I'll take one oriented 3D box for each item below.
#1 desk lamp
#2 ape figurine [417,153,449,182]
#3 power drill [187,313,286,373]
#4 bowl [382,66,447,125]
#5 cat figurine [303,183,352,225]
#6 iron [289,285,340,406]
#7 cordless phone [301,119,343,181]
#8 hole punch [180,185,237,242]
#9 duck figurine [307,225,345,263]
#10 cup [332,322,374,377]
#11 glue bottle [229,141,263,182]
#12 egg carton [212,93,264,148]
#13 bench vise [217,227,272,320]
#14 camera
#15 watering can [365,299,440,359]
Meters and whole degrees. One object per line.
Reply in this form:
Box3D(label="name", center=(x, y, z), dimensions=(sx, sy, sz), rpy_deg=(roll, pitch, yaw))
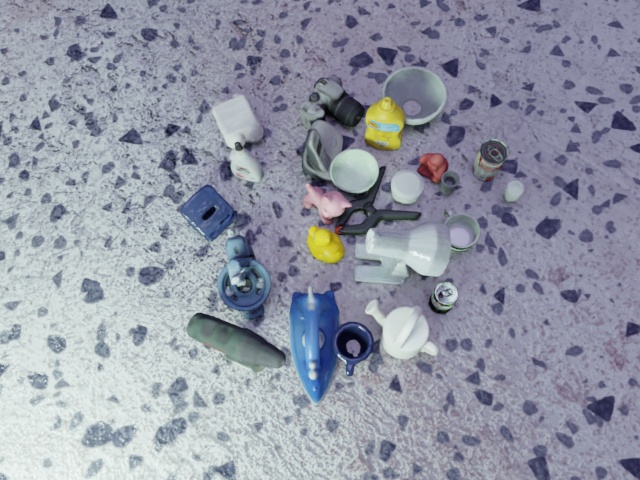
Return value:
Box3D(label="desk lamp", center=(0.178, 0.031, 1.285), dimensions=(0.203, 0.213, 0.118), rpy_deg=(2, 71, 4))
Box3D(label="ape figurine", center=(0.285, -0.188, 1.419), dimensions=(0.076, 0.092, 0.078), rpy_deg=(-14, 71, -2))
Box3D(label="power drill", center=(-0.167, 0.230, 1.237), dimensions=(0.229, 0.208, 0.076), rpy_deg=(20, 73, 10))
Box3D(label="bowl", center=(0.243, -0.364, 1.491), dimensions=(0.167, 0.075, 0.167), rpy_deg=(-1, 71, 3))
Box3D(label="cat figurine", center=(0.015, -0.095, 1.388), dimensions=(0.127, 0.118, 0.067), rpy_deg=(38, 77, 15))
Box3D(label="iron", center=(-0.013, 0.228, 1.265), dimensions=(0.118, 0.141, 0.258), rpy_deg=(-3, 71, 2))
Box3D(label="cordless phone", center=(0.002, -0.241, 1.403), dimensions=(0.094, 0.185, 0.147), rpy_deg=(8, 71, 6))
Box3D(label="hole punch", center=(-0.271, -0.067, 1.407), dimensions=(0.101, 0.091, 0.109), rpy_deg=(40, 78, 15))
Box3D(label="duck figurine", center=(0.013, 0.005, 1.370), dimensions=(0.104, 0.086, 0.077), rpy_deg=(40, 78, 15))
Box3D(label="cup", center=(0.073, 0.249, 1.278), dimensions=(0.091, 0.095, 0.118), rpy_deg=(5, 71, 5))
Box3D(label="glue bottle", center=(-0.188, -0.197, 1.404), dimensions=(0.078, 0.173, 0.037), rpy_deg=(11, 72, 7))
Box3D(label="egg carton", center=(-0.214, -0.311, 1.500), dimensions=(0.107, 0.069, 0.150), rpy_deg=(-25, 71, -6))
Box3D(label="bench vise", center=(-0.191, 0.066, 1.288), dimensions=(0.121, 0.220, 0.207), rpy_deg=(-31, 72, -7))
Box3D(label="camera", center=(0.036, -0.345, 1.482), dimensions=(0.136, 0.101, 0.143), rpy_deg=(37, 77, 14))
Box3D(label="watering can", center=(0.178, 0.193, 1.239), dimensions=(0.172, 0.194, 0.101), rpy_deg=(11, 72, 7))
